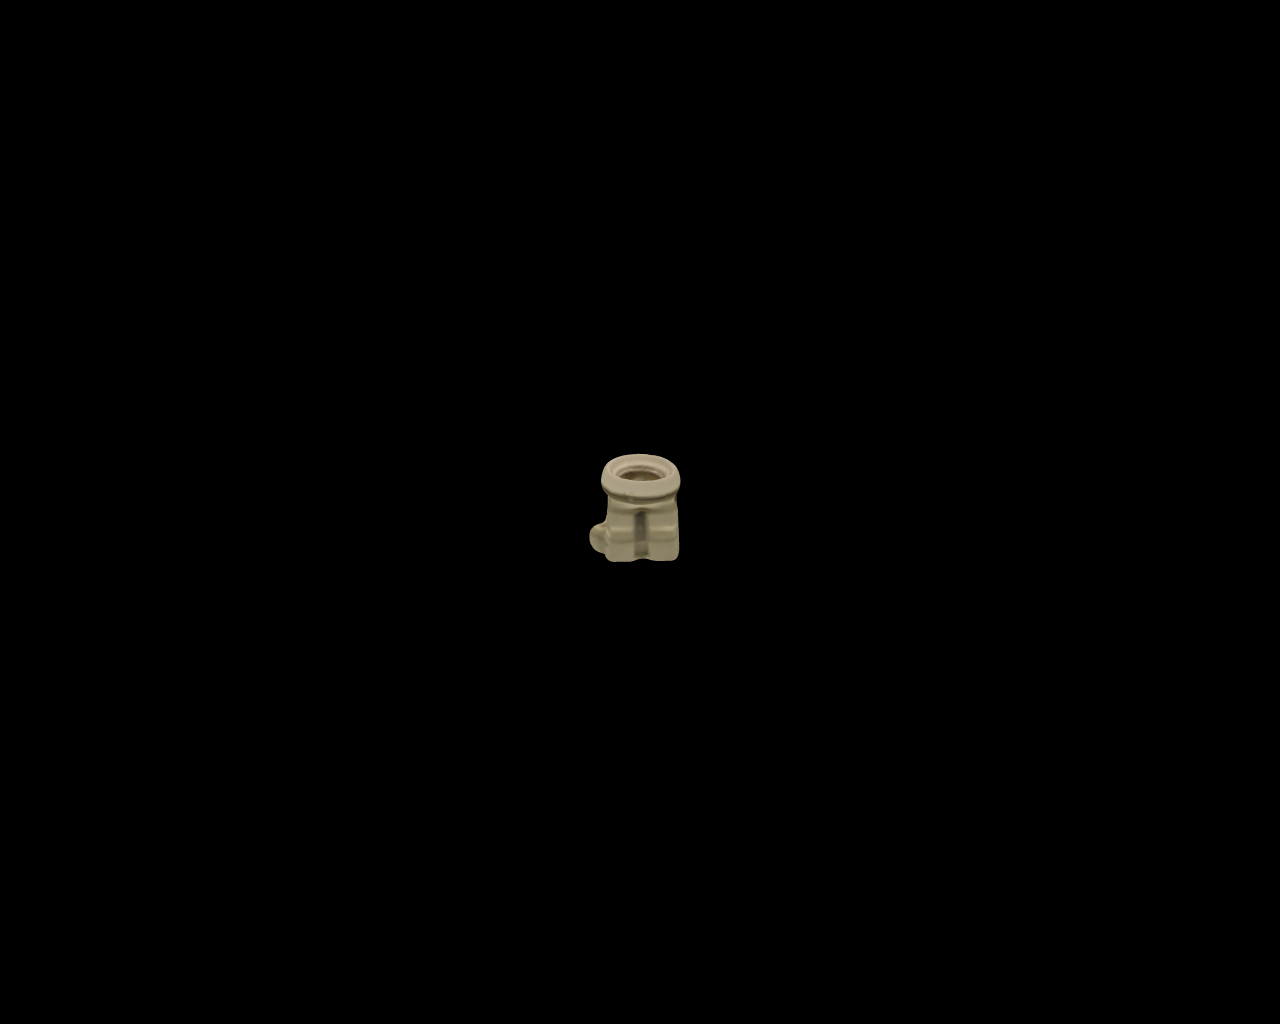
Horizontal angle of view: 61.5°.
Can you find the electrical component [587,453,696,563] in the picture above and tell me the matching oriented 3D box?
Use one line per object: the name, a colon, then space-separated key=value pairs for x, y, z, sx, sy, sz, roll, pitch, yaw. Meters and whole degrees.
electrical component: x=0.001 y=-0.003 z=0.650 sx=0.066 sy=0.055 sz=0.048 roll=-1 pitch=28 yaw=-2
